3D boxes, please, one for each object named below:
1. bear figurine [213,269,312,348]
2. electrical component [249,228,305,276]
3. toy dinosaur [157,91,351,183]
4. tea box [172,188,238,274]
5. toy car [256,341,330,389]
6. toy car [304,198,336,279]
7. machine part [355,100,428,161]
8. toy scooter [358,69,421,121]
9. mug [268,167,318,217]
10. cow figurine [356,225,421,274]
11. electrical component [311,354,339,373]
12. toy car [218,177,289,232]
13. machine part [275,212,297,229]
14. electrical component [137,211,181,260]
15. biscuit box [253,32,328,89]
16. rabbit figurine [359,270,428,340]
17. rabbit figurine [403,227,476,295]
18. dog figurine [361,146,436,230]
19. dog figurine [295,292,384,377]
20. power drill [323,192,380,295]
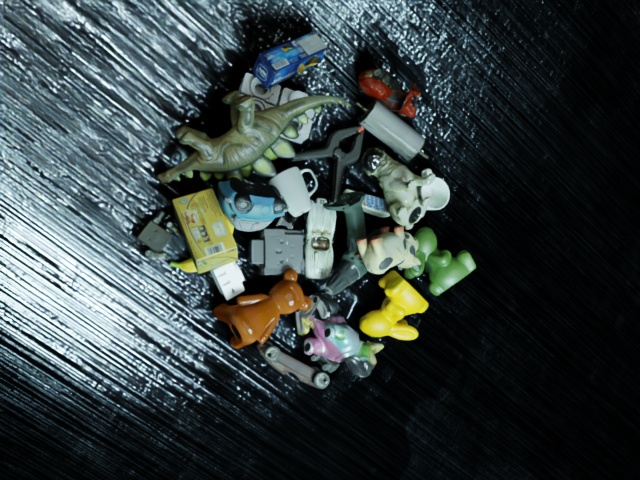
[{"bbox_3d":[-0.129,0.157,1.257,0.196,0.132,0.120,-35,100,-31],"label":"bear figurine"},{"bbox_3d":[-0.104,0.029,1.295,0.134,0.058,0.114,-1,86,-20],"label":"electrical component"},{"bbox_3d":[-0.157,-0.239,1.230,0.471,0.105,0.198,-30,126,3],"label":"toy dinosaur"},{"bbox_3d":[-0.257,-0.022,1.200,0.098,0.068,0.170,-17,63,-17],"label":"tea box"},{"bbox_3d":[-0.067,0.298,1.276,0.202,0.089,0.053,31,82,-15],"label":"toy car"},{"bbox_3d":[-0.003,-0.004,1.333,0.073,0.056,0.201,6,86,-19],"label":"toy car"},{"bbox_3d":[0.188,-0.286,1.406,0.243,0.079,0.079,33,77,-14],"label":"machine part"},{"bbox_3d":[0.188,-0.382,1.380,0.184,0.135,0.075,33,79,-14],"label":"toy scooter"},{"bbox_3d":[-0.055,-0.116,1.298,0.109,0.081,0.107,-26,88,-7],"label":"mug"},{"bbox_3d":[0.179,0.031,1.314,0.195,0.086,0.127,-22,105,-46],"label":"cow figurine"},{"bbox_3d":[0.014,0.295,1.319,0.063,0.094,0.021,38,101,19],"label":"electrical component"},{"bbox_3d":[-0.158,-0.072,1.211,0.161,0.109,0.102,7,120,-29],"label":"toy car"},{"bbox_3d":[-0.121,-0.072,1.292,0.139,0.084,0.039,29,116,-5],"label":"machine part"},{"bbox_3d":[-0.364,-0.006,1.211,0.078,0.045,0.102,44,74,-14],"label":"electrical component"},{"bbox_3d":[-0.070,-0.433,1.291,0.059,0.063,0.203,49,54,5],"label":"biscuit box"},{"bbox_3d":[0.181,0.184,1.375,0.173,0.122,0.162,-43,111,-2],"label":"rabbit figurine"},{"bbox_3d":[0.295,0.053,1.424,0.159,0.121,0.170,-33,80,-11],"label":"rabbit figurine"},{"bbox_3d":[0.181,-0.134,1.380,0.121,0.191,0.172,-9,122,-43],"label":"dog figurine"},{"bbox_3d":[0.055,0.237,1.315,0.108,0.192,0.219,-42,133,22],"label":"dog figurine"},{"bbox_3d":[0.074,-0.002,1.307,0.232,0.086,0.207,-32,111,-36],"label":"power drill"}]
